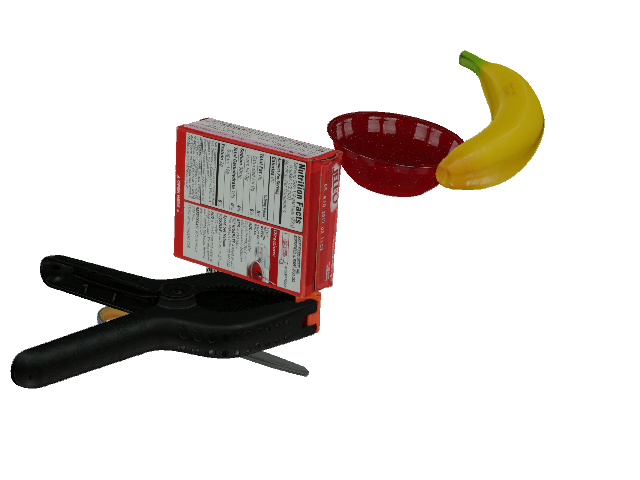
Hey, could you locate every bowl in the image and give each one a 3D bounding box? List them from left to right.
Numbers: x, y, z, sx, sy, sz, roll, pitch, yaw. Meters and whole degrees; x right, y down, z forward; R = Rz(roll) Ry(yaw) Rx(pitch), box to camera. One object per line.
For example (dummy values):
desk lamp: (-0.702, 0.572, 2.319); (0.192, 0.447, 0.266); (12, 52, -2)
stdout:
bowl: (0.083, -0.093, 1.211); (0.162, 0.055, 0.162); (7, 27, -4)

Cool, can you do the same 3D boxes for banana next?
banana: (0.123, -0.080, 0.755); (0.069, 0.037, 0.197); (9, 32, 7)

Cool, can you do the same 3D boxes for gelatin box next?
gelatin box: (-0.033, -0.018, 0.548); (0.089, 0.073, 0.030); (16, 24, 30)

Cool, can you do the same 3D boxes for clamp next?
clamp: (-0.107, 0.047, 0.746); (0.209, 0.036, 0.165); (-3, 25, -13)

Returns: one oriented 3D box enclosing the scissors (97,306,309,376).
scissors: (-0.103, 0.080, 0.984); (0.202, 0.016, 0.096); (9, 29, 4)

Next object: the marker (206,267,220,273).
marker: (-0.121, 0.020, 1.208); (0.020, 0.121, 0.020); (0, 33, 0)
